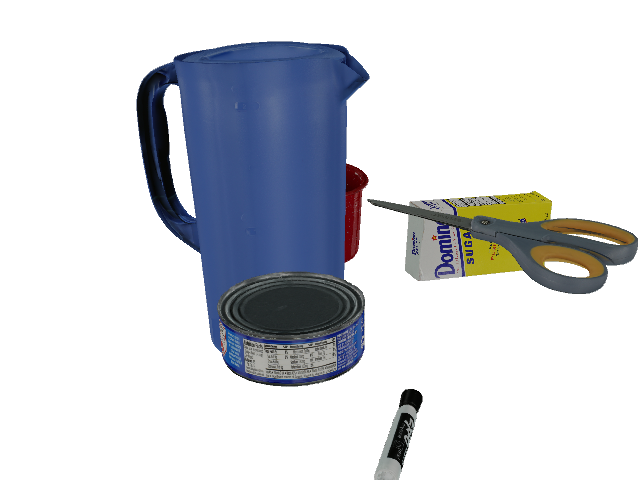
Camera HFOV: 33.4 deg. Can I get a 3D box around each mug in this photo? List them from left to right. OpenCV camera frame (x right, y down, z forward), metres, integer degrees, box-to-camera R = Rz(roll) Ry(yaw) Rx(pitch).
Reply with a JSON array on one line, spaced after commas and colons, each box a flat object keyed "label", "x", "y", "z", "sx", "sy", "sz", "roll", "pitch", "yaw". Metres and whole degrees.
[{"label": "mug", "x": -0.013, "y": -0.026, "z": 1.060, "sx": 0.117, "sy": 0.081, "sz": 0.093, "roll": 2, "pitch": 26, "yaw": 0}]

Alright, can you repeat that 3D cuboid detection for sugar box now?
[{"label": "sugar box", "x": 0.193, "y": -0.005, "z": 1.303, "sx": 0.176, "sy": 0.093, "sz": 0.048, "roll": -7, "pitch": 22, "yaw": -21}]

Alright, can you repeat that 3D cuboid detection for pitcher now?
[{"label": "pitcher", "x": -0.050, "y": -0.033, "z": 0.840, "sx": 0.144, "sy": 0.243, "sz": 0.149, "roll": -10, "pitch": 18, "yaw": -26}]

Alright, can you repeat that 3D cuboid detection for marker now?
[{"label": "marker", "x": 0.065, "y": 0.156, "z": 0.863, "sx": 0.020, "sy": 0.020, "sz": 0.121, "roll": 0, "pitch": 24, "yaw": 16}]

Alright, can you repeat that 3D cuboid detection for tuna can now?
[{"label": "tuna can", "x": -0.016, "y": 0.050, "z": 0.621, "sx": 0.086, "sy": 0.034, "sz": 0.086, "roll": -2, "pitch": 22, "yaw": 1}]

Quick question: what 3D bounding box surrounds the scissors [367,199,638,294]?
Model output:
[{"label": "scissors", "x": 0.123, "y": 0.001, "z": 0.765, "sx": 0.202, "sy": 0.016, "sz": 0.096, "roll": 6, "pitch": 30, "yaw": 14}]
